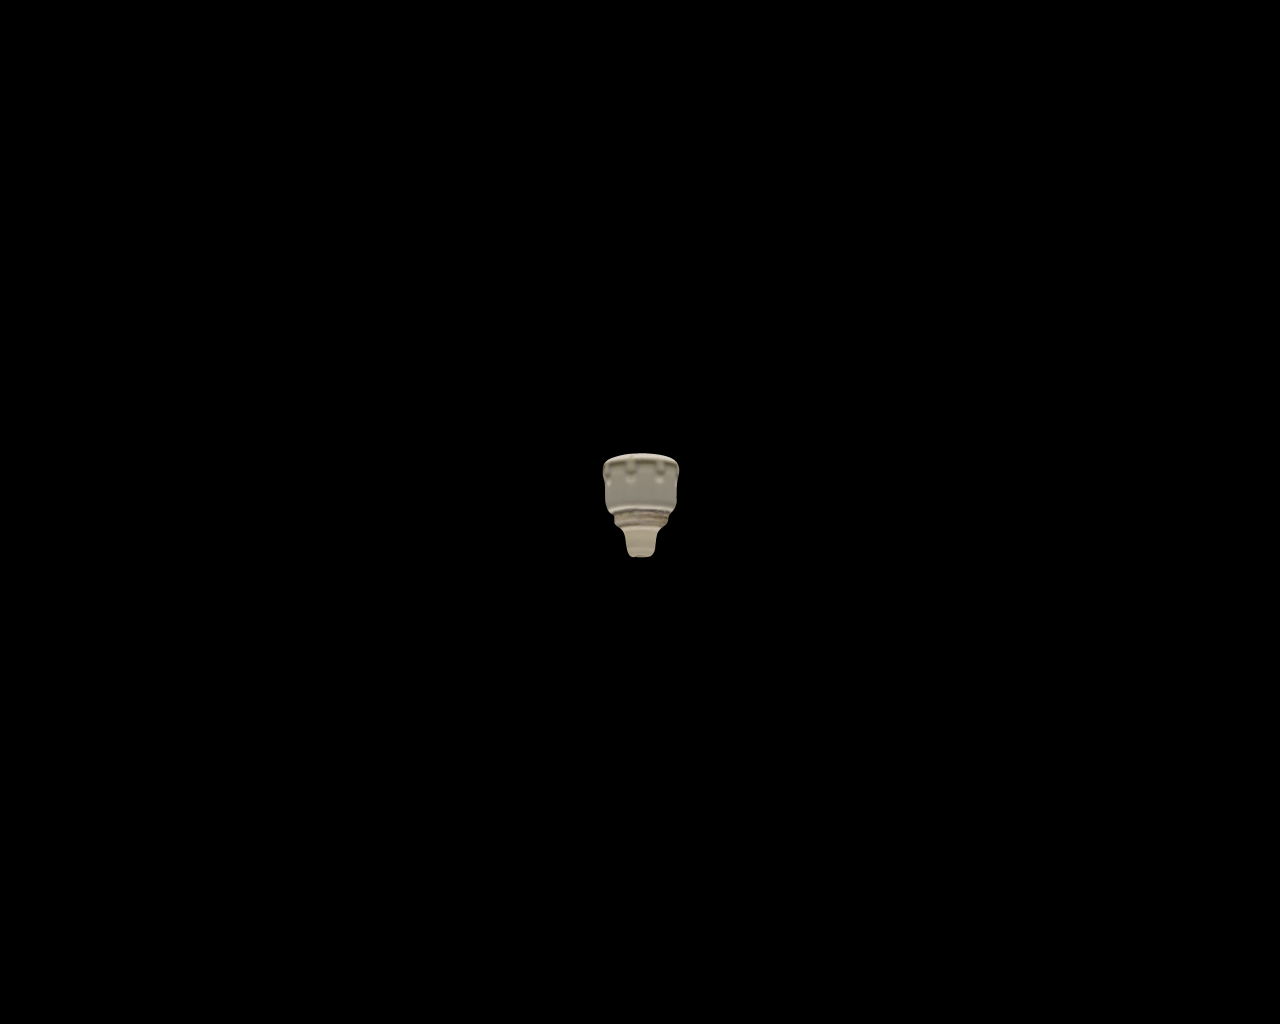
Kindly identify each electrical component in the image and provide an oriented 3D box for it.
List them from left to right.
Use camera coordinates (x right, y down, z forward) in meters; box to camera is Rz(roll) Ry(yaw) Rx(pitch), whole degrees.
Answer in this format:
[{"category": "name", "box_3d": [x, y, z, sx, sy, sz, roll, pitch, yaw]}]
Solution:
[{"category": "electrical component", "box_3d": [0.001, -0.003, 0.650, 0.048, 0.062, 0.048, 0, -7, 0]}]
